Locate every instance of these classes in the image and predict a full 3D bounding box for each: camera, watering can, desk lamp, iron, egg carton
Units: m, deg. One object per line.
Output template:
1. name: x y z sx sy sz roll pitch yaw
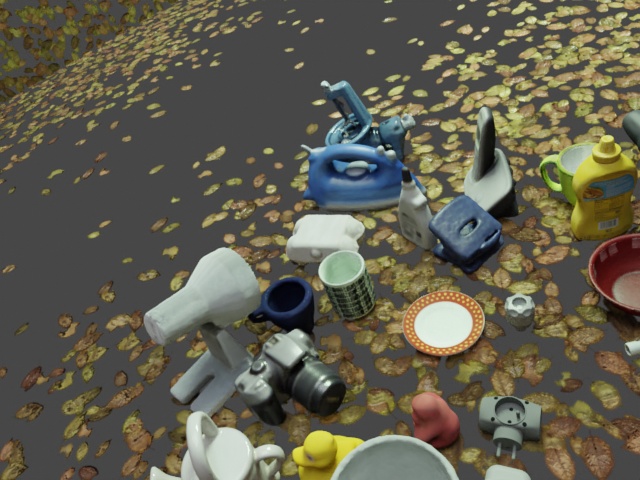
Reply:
1. camera: -0.040 0.217 0.878 0.143 0.101 0.136 -42 45 -23
2. watering can: -0.137 0.304 0.752 0.173 0.194 0.100 -33 42 -14
3. desk lamp: -0.179 0.146 0.925 0.117 0.214 0.203 21 56 37
4. iron: 0.084 -0.146 1.188 0.257 0.142 0.119 0 45 22
5. egg carton: 0.010 0.004 1.111 0.150 0.069 0.107 1 45 23

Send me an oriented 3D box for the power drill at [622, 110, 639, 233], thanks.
1. power drill: 0.539 -0.066 0.866 0.075 0.209 0.229 -26 41 -5

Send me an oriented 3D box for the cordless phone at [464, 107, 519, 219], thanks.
1. cordless phone: 0.308 -0.137 1.054 0.094 0.185 0.147 -12 42 10

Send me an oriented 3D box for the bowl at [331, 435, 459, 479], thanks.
1. bowl: 0.095 0.337 0.714 0.167 0.075 0.167 -11 42 11

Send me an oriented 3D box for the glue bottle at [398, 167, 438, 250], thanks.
1. glue bottle: 0.170 -0.062 1.038 0.037 0.173 0.077 -36 43 -16

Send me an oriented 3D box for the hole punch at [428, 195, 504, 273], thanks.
1. hole punch: 0.260 -0.014 1.012 0.109 0.091 0.100 -39 44 -20

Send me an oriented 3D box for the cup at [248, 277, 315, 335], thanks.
1. cup: -0.057 0.131 0.982 0.118 0.095 0.091 -24 41 -4

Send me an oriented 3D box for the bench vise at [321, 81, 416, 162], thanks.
1. bench vise: 0.093 -0.266 1.254 0.207 0.220 0.121 -20 41 1

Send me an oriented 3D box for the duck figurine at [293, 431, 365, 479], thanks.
1. duck figurine: 0.012 0.294 0.785 0.104 0.086 0.077 -17 41 4

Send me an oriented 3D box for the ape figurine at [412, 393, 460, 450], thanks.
1. ape figurine: 0.149 0.241 0.782 0.075 0.092 0.078 15 52 34
